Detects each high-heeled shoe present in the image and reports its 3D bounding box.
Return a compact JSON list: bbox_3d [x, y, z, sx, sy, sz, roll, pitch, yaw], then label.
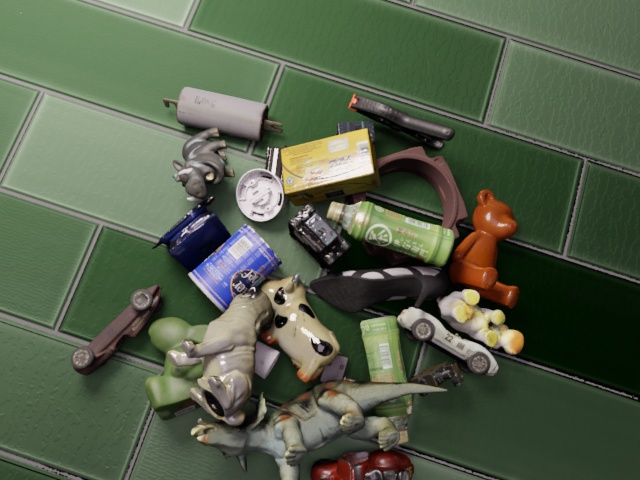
[{"bbox_3d":[0.116,0.074,1.027,0.249,0.145,0.086,10,120,22],"label":"high-heeled shoe"}]

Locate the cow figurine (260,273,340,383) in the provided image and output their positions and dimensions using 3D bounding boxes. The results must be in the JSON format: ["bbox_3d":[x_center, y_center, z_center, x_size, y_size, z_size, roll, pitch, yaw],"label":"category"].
[{"bbox_3d":[-0.041,0.147,0.979,0.127,0.085,0.195,-44,69,-2],"label":"cow figurine"}]

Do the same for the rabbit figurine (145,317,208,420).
[{"bbox_3d":[-0.242,0.205,0.951,0.159,0.121,0.170,-21,65,-9],"label":"rabbit figurine"}]

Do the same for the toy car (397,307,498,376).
[{"bbox_3d":[0.236,0.189,0.992,0.202,0.073,0.056,30,79,4],"label":"toy car"}]

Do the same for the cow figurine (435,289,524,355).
[{"bbox_3d":[0.295,0.159,1.002,0.167,0.098,0.068,37,72,-13],"label":"cow figurine"}]

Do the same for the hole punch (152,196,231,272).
[{"bbox_3d":[-0.229,-0.003,0.998,0.142,0.116,0.092,-40,90,-9],"label":"hole punch"}]

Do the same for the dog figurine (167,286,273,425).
[{"bbox_3d":[-0.126,0.184,0.887,0.190,0.121,0.172,-31,97,-39],"label":"dog figurine"}]

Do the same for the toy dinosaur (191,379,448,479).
[{"bbox_3d":[-0.003,0.300,0.913,0.405,0.192,0.131,-18,117,-15],"label":"toy dinosaur"}]

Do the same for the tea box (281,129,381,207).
[{"bbox_3d":[0.019,-0.131,0.992,0.170,0.068,0.098,-10,68,15],"label":"tea box"}]

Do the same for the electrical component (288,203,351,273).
[{"bbox_3d":[-0.002,-0.003,0.994,0.115,0.134,0.058,44,80,5],"label":"electrical component"}]

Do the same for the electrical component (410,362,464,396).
[{"bbox_3d":[0.211,0.252,0.966,0.102,0.078,0.045,-31,81,35],"label":"electrical component"}]

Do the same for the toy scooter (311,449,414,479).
[{"bbox_3d":[0.077,0.399,0.909,0.184,0.135,0.075,-2,77,-4],"label":"toy scooter"}]

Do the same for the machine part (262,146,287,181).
[{"bbox_3d":[-0.042,-0.148,1.074,0.139,0.039,0.084,9,72,1],"label":"machine part"}]

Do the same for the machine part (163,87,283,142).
[{"bbox_3d":[-0.192,-0.250,1.068,0.243,0.079,0.079,13,78,0],"label":"machine part"}]

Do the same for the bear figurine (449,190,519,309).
[{"bbox_3d":[0.329,0.011,1.014,0.120,0.132,0.196,36,81,-34],"label":"bear figurine"}]

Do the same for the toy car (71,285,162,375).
[{"bbox_3d":[-0.357,0.162,0.966,0.053,0.089,0.202,44,78,8],"label":"toy car"}]

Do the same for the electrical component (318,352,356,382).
[{"bbox_3d":[0.027,0.238,0.998,0.094,0.021,0.063,18,77,5],"label":"electrical component"}]

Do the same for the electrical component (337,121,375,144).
[{"bbox_3d":[0.068,-0.204,1.049,0.075,0.119,0.047,-5,78,-1],"label":"electrical component"}]

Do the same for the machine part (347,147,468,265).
[{"bbox_3d":[0.166,-0.066,1.040,0.201,0.087,0.201,-18,78,-6],"label":"machine part"}]

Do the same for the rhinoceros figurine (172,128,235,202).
[{"bbox_3d":[-0.221,-0.142,0.998,0.112,0.073,0.190,-13,36,-6],"label":"rhinoceros figurine"}]
